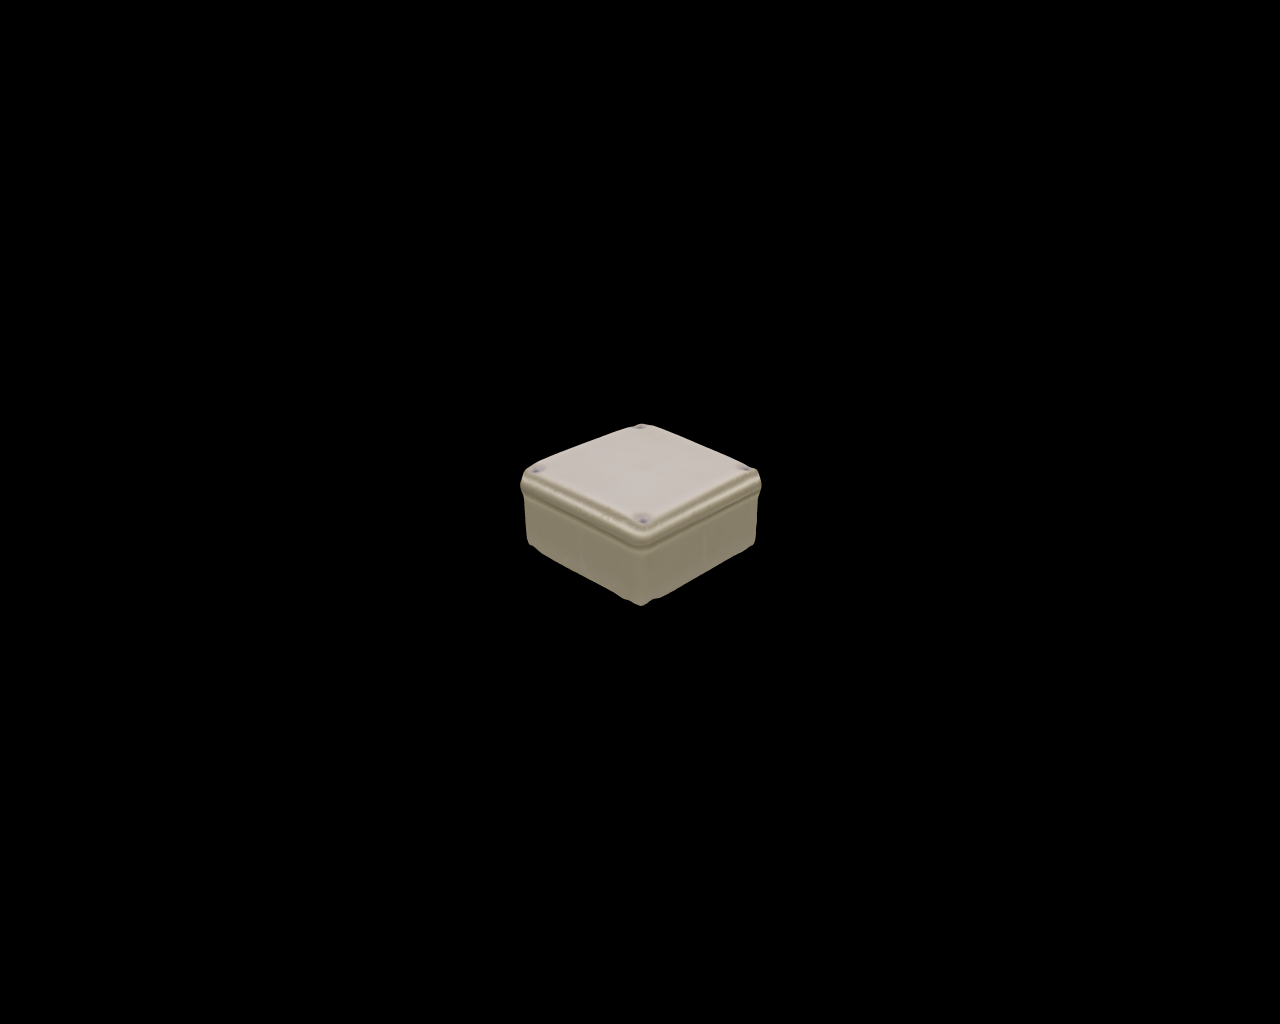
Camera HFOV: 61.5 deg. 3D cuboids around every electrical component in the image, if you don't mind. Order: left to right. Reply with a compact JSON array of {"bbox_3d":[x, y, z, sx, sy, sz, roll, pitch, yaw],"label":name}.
[{"bbox_3d":[0.001,-0.003,0.650,0.109,0.056,0.109,-25,37,-38],"label":"electrical component"}]
